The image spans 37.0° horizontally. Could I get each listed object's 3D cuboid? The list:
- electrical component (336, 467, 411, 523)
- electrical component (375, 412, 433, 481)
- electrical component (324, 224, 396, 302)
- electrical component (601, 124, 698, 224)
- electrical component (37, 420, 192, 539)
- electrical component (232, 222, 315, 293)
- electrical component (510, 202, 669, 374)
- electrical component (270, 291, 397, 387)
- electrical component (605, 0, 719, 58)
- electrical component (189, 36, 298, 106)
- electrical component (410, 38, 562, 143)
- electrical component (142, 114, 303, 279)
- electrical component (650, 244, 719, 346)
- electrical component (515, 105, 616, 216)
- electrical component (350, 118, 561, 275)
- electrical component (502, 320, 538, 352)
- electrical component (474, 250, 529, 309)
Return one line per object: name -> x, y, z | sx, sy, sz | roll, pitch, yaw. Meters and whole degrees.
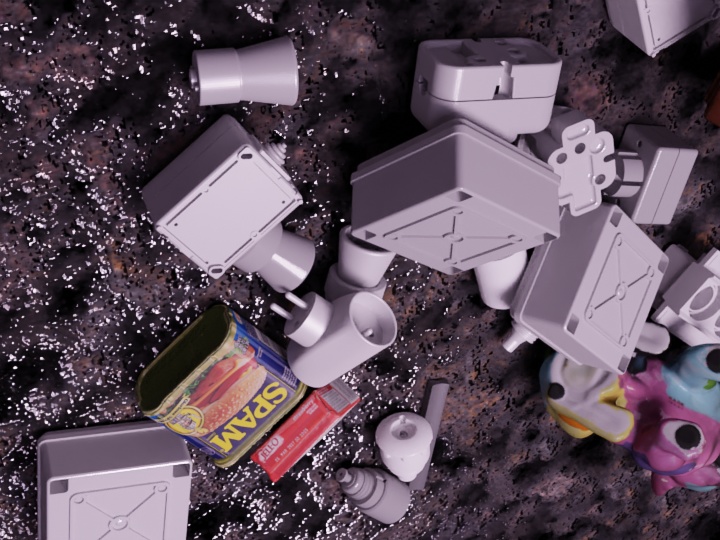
electrical component -> 0.009, 0.191, 0.933 | 0.040, 0.040, 0.078 | -47, 127, 10
electrical component -> 0.039, 0.156, 0.922 | 0.048, 0.048, 0.062 | -18, 134, -13
electrical component -> 0.000, 0.000, 0.799 | 0.045, 0.045, 0.055 | 2, 121, -25
electrical component -> 0.211, -0.075, 0.841 | 0.077, 0.047, 0.065 | 0, 121, -24
electrical component -> -0.189, 0.175, 0.824 | 0.109, 0.056, 0.108 | -4, 123, -22
electrical component -> -0.066, -0.015, 0.759 | 0.055, 0.045, 0.045 | 33, 104, -36
electrical component -> 0.183, 0.013, 0.849 | 0.109, 0.056, 0.108 | 33, 77, -44
electrical component -> -0.028, 0.042, 0.774 | 0.079, 0.043, 0.077 | 35, 135, -21
electrical component -> 0.207, -0.201, 0.751 | 0.062, 0.061, 0.096 | -32, 137, -1
electrical component -> -0.076, -0.124, 0.685 | 0.065, 0.044, 0.044 | -7, 124, -14
electrical component -> 0.086, -0.124, 0.749 | 0.095, 0.053, 0.059 | -6, 124, -20
electrical component -> -0.088, -0.055, 0.712 | 0.096, 0.061, 0.062 | -41, 128, 6
electrical component -> 0.309, 0.029, 0.944 | 0.121, 0.063, 0.078 | 29, 106, -36
electrical component -> 0.151, -0.088, 0.800 | 0.058, 0.057, 0.078 | -22, 128, -9
electrical component -> 0.067, -0.047, 0.753 | 0.109, 0.056, 0.109 | 21, 151, -38
electrical component -> 0.143, 0.044, 0.899 | 0.035, 0.035, 0.061 | 32, 108, -36
electrical component -> 0.108, -0.013, 0.839 | 0.043, 0.043, 0.081 | -25, 128, -7
